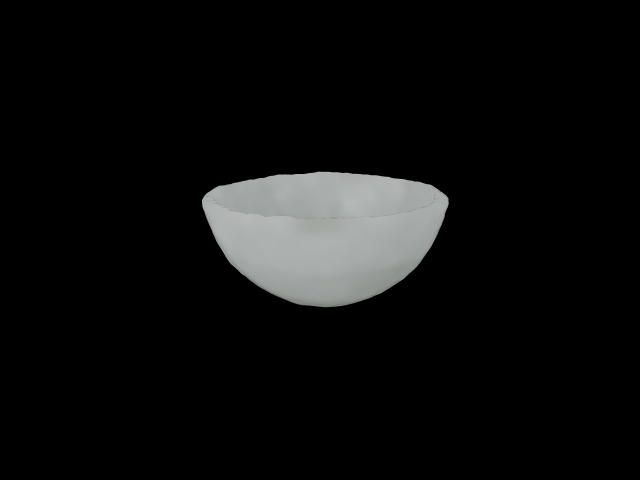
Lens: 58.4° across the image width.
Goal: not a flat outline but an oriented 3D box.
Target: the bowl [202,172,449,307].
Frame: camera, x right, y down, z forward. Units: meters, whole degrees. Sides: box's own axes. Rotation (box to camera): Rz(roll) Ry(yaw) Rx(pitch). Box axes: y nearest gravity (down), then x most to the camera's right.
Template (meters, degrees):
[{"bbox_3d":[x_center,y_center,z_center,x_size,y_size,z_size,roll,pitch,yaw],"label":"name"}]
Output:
[{"bbox_3d":[0.004,0.001,0.400,0.167,0.075,0.167,0,16,0],"label":"bowl"}]
